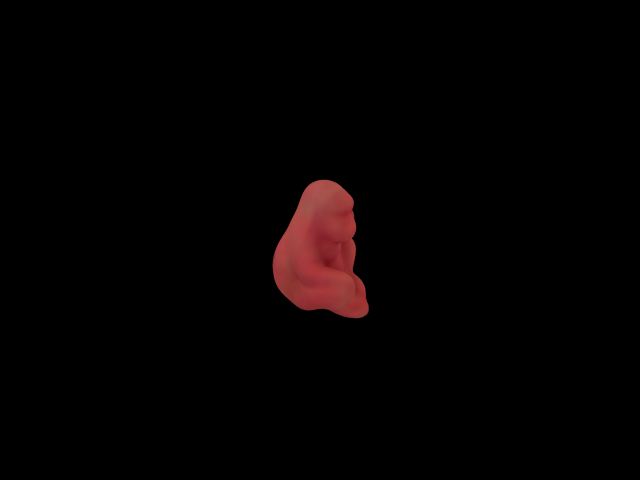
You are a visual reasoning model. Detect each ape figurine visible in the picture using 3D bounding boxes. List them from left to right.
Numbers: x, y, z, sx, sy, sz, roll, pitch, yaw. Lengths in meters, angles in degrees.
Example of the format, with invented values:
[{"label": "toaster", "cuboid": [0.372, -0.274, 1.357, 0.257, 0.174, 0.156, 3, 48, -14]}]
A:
[{"label": "ape figurine", "cuboid": [0.004, 0.001, 0.400, 0.076, 0.092, 0.078, 14, 40, 18]}]
